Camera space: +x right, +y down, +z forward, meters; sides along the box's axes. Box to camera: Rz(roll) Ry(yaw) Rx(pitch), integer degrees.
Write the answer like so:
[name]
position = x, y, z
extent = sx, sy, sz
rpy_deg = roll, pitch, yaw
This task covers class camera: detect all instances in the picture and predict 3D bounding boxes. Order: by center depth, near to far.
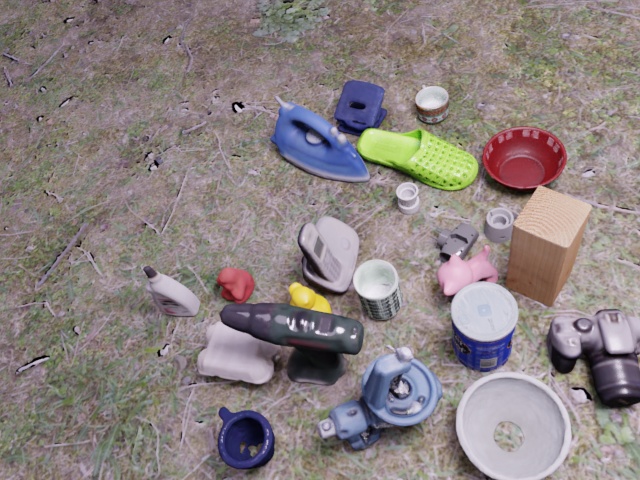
[camera]
position = 0.446, 0.187, 0.905
extent = 0.143, 0.101, 0.137
rpy_deg = -5, 57, 11

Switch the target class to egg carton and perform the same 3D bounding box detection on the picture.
[egg carton]
position = -0.149, 0.209, 1.056
extent = 0.150, 0.069, 0.107
rpy_deg = 4, 59, 16

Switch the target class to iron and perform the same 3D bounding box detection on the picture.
[iron]
position = 0.000, -0.227, 1.260
extent = 0.257, 0.142, 0.119
rpy_deg = 31, 69, 29

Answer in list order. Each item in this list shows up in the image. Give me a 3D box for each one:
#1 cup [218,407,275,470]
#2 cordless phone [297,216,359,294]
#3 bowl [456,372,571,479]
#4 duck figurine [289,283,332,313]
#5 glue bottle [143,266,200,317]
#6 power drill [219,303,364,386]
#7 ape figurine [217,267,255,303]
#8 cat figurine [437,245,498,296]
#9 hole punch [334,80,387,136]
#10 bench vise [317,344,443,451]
[cup]
position = -0.121, 0.332, 0.953
extent = 0.092, 0.095, 0.117
rpy_deg = -43, 58, -15
[cordless phone]
position = 0.010, 0.004, 1.080
extent = 0.094, 0.185, 0.147
rpy_deg = 3, 58, 16
[bowl]
position = 0.296, 0.295, 0.887
extent = 0.167, 0.075, 0.167
rpy_deg = -6, 56, 10
[duck figurine]
position = -0.024, 0.124, 1.071
extent = 0.077, 0.086, 0.104
rpy_deg = -34, 56, -9
[glue bottle]
position = -0.297, 0.096, 1.103
extent = 0.078, 0.173, 0.037
rpy_deg = -2, 57, 13
[power drill]
position = -0.034, 0.173, 0.966
extent = 0.229, 0.209, 0.075
rpy_deg = 1, 58, 15
[ape figurine]
position = -0.172, 0.083, 1.130
extent = 0.076, 0.092, 0.077
rpy_deg = -26, 55, -4
[cat figurine]
position = 0.258, 0.058, 1.025
extent = 0.128, 0.118, 0.067
rpy_deg = -36, 56, -10
[hole punch]
position = 0.094, -0.301, 1.316
extent = 0.108, 0.091, 0.101
rpy_deg = 18, 63, 24
[bench vise]
position = 0.095, 0.248, 0.878
extent = 0.207, 0.220, 0.121
rpy_deg = -42, 57, -14
